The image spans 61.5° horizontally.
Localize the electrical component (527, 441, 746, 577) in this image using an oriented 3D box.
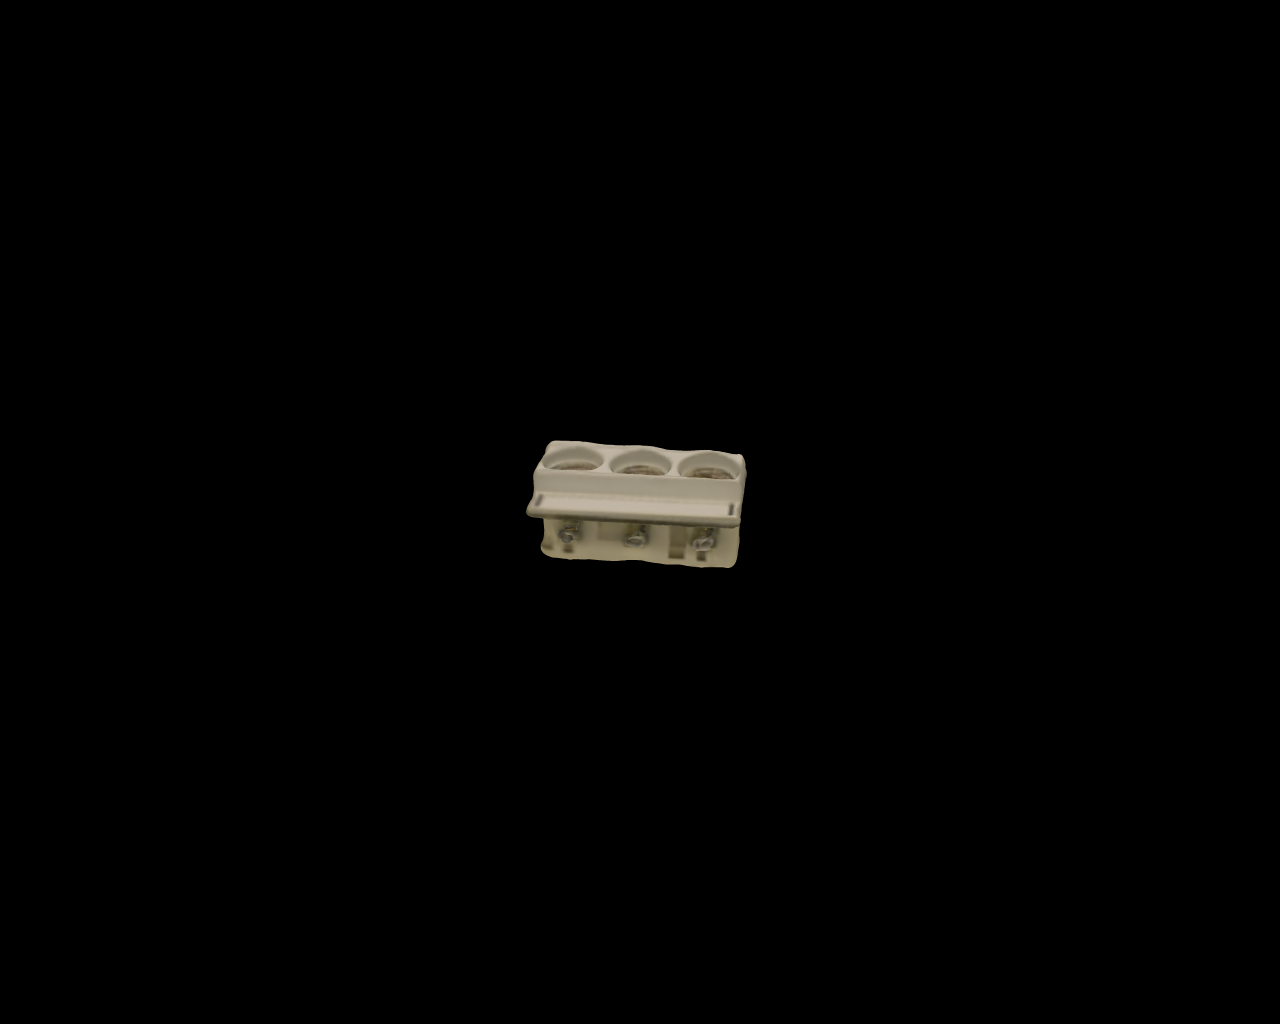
[{"bbox_3d":[0.001,-0.003,0.650,0.121,0.063,0.079,4,28,7],"label":"electrical component"}]
